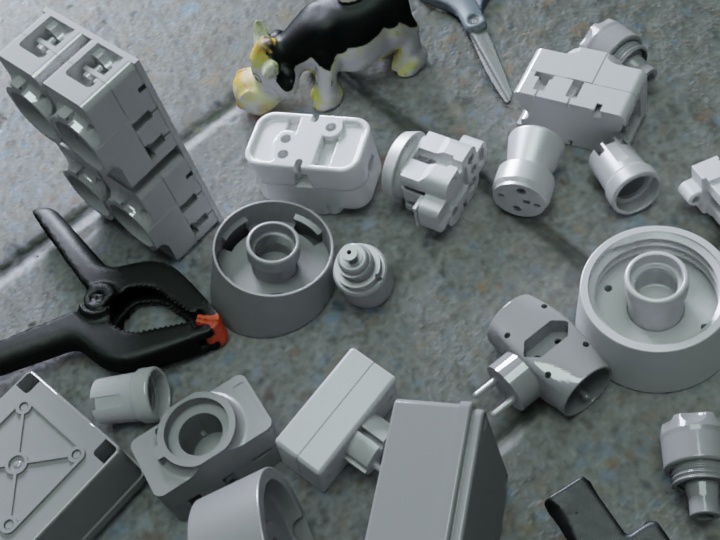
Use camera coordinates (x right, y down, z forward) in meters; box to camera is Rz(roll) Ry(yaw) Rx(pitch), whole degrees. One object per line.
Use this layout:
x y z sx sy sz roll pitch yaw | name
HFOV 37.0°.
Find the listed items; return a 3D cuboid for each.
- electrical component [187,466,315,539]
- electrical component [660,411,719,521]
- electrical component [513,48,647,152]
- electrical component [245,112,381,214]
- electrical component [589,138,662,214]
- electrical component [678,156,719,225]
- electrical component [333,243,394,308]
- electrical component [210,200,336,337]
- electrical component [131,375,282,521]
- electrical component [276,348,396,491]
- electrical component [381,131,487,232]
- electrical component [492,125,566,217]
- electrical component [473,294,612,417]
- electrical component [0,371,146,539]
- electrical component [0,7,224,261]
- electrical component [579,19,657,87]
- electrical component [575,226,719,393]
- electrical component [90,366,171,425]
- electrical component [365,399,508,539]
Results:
-0.067 0.181 0.653 0.060 0.108 0.108 -21 54 8 | electrical component
0.208 0.121 0.659 0.043 0.043 0.062 -4 57 12 | electrical component
0.173 -0.133 0.834 0.089 0.050 0.055 18 64 24 | electrical component
-0.035 -0.083 0.847 0.095 0.059 0.053 7 59 18 | electrical component
0.195 -0.070 0.794 0.040 0.040 0.046 -22 48 -1 | electrical component
0.269 -0.052 0.759 0.066 0.048 0.055 -23 47 -1 | electrical component
0.000 0.000 0.776 0.040 0.078 0.040 -4 71 11 | electrical component
-0.066 -0.002 0.814 0.099 0.064 0.099 1 54 -2 | electrical component
-0.102 0.119 0.731 0.089 0.055 0.050 -32 55 -8 | electrical component
0.000 0.111 0.718 0.076 0.047 0.083 34 70 17 | electrical component
0.053 -0.072 0.820 0.057 0.058 0.078 22 64 23 | electrical component
0.127 -0.074 0.810 0.045 0.045 0.055 10 61 20 | electrical component
0.112 0.067 0.719 0.079 0.043 0.077 -37 56 -11 | electrical component
-0.225 0.145 0.745 0.109 0.056 0.108 32 69 30 | electrical component
-0.188 -0.094 0.816 0.105 0.186 0.060 32 69 30 | electrical component
0.208 -0.167 0.853 0.043 0.043 0.062 -36 57 -11 | electrical component
0.198 0.020 0.719 0.108 0.060 0.108 -7 56 10 | electrical component
-0.166 0.092 0.777 0.046 0.040 0.040 -9 55 15 | electrical component
0.047 0.148 0.643 0.056 0.108 0.108 2 58 19 | electrical component
